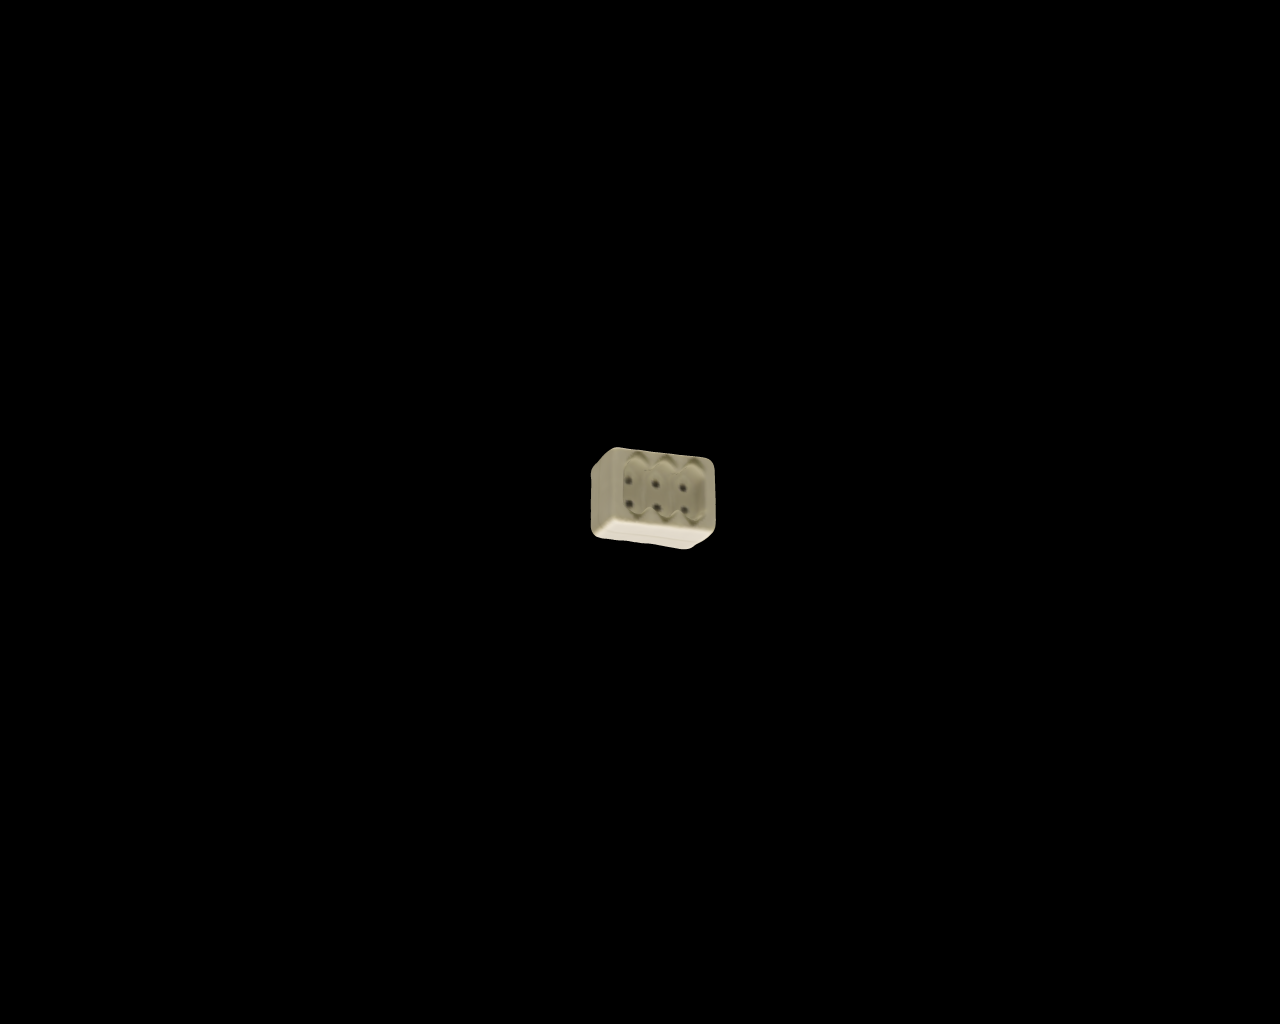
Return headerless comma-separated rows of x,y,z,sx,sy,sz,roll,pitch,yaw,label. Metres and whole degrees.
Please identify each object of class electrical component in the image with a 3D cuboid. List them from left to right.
0.001,-0.003,0.650,0.066,0.047,0.076,7,-19,-20,electrical component
